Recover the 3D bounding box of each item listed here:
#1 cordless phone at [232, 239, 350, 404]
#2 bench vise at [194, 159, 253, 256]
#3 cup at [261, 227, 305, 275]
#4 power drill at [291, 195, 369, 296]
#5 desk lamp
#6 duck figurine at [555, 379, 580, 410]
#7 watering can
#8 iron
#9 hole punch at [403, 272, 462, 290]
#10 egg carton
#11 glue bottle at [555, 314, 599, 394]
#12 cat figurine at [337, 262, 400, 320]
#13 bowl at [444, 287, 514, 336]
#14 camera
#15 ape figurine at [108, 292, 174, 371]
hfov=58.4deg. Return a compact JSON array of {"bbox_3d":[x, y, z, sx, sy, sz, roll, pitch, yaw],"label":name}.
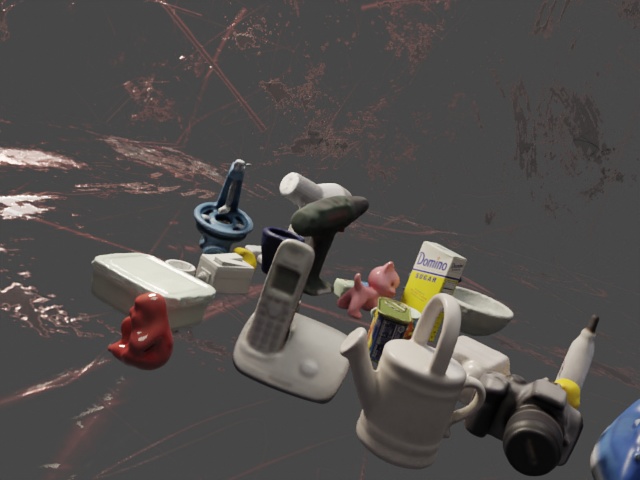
[{"bbox_3d":[-0.020,0.102,0.732,0.147,0.185,0.094,19,12,8],"label":"cordless phone"},{"bbox_3d":[-0.204,-0.070,1.184,0.122,0.220,0.206,11,13,-29],"label":"bench vise"},{"bbox_3d":[-0.083,0.033,1.194,0.092,0.095,0.117,13,12,-19],"label":"cup"},{"bbox_3d":[0.011,0.004,1.184,0.075,0.208,0.230,24,13,29],"label":"power drill"},{"bbox_3d":[-0.040,-0.041,1.310,0.204,0.213,0.117,7,16,-43],"label":"desk lamp"},{"bbox_3d":[0.351,0.248,0.848,0.105,0.086,0.077,7,16,-43],"label":"duck figurine"},{"bbox_3d":[0.110,0.153,0.664,0.173,0.194,0.100,11,13,-27],"label":"watering can"},{"bbox_3d":[0.451,0.265,0.776,0.118,0.141,0.259,25,14,35],"label":"iron"},{"bbox_3d":[0.274,0.104,1.401,0.109,0.091,0.101,13,12,-20],"label":"hole punch"},{"bbox_3d":[0.238,0.206,0.917,0.107,0.069,0.151,24,13,31],"label":"egg carton"},{"bbox_3d":[0.425,0.203,0.949,0.037,0.173,0.078,21,12,16],"label":"glue bottle"},{"bbox_3d":[0.107,0.093,1.138,0.128,0.118,0.067,7,15,-41],"label":"cat figurine"},{"bbox_3d":[0.327,0.163,1.244,0.167,0.075,0.167,17,11,-3],"label":"bowl"},{"bbox_3d":[0.266,0.235,0.746,0.142,0.101,0.137,22,12,21],"label":"camera"},{"bbox_3d":[-0.207,0.104,0.679,0.076,0.092,0.077,16,11,-7],"label":"ape figurine"}]
